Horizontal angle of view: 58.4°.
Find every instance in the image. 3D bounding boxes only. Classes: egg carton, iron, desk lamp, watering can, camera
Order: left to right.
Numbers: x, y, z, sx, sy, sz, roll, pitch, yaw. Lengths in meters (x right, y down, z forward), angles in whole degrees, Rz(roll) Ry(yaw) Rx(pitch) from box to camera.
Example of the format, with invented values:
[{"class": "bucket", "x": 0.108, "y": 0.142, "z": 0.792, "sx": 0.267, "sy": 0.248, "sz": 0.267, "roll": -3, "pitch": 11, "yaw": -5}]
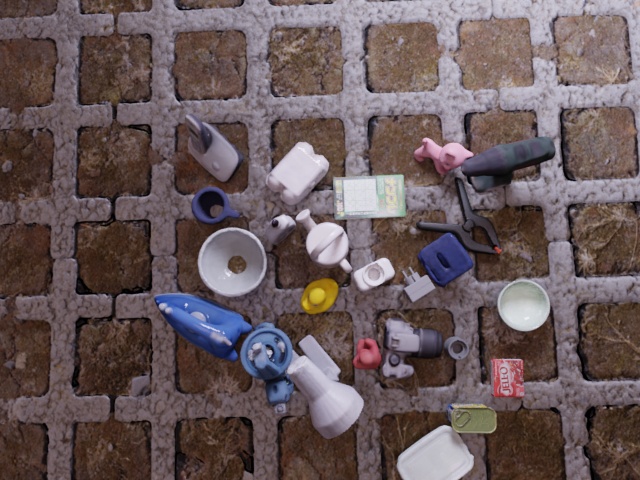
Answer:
[{"class": "iron", "x": -0.298, "y": 0.192, "z": 1.351, "sx": 0.258, "sy": 0.141, "sz": 0.119, "roll": 25, "pitch": 85, "yaw": 4}, {"class": "egg carton", "x": -0.055, "y": -0.164, "z": 1.424, "sx": 0.107, "sy": 0.069, "sz": 0.150, "roll": 40, "pitch": 86, "yaw": 5}, {"class": "desk lamp", "x": -0.004, "y": 0.328, "z": 1.293, "sx": 0.118, "sy": 0.213, "sz": 0.203, "roll": -41, "pitch": 84, "yaw": -3}, {"class": "watering can", "x": 0.011, "y": 0.006, "z": 1.340, "sx": 0.173, "sy": 0.194, "sz": 0.101, "roll": 27, "pitch": 85, "yaw": 4}, {"class": "camera", "x": 0.218, "y": 0.260, "z": 1.353, "sx": 0.136, "sy": 0.101, "sz": 0.143, "roll": 5, "pitch": 83, "yaw": 2}]

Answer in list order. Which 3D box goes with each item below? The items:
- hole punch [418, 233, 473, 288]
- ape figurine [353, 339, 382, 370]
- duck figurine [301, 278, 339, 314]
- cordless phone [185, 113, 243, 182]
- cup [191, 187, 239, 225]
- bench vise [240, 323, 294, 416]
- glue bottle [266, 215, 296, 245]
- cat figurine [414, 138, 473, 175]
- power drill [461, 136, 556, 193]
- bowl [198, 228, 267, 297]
[{"class": "hole punch", "x": 0.301, "y": 0.050, "z": 1.380, "sx": 0.101, "sy": 0.091, "sz": 0.108, "roll": -35, "pitch": 84, "yaw": -3}, {"class": "ape figurine", "x": 0.111, "y": 0.277, "z": 1.357, "sx": 0.078, "sy": 0.092, "sz": 0.076, "roll": -42, "pitch": 84, "yaw": -3}, {"class": "duck figurine", "x": -0.002, "y": 0.134, "z": 1.379, "sx": 0.104, "sy": 0.086, "sz": 0.077, "roll": -39, "pitch": 84, "yaw": -3}, {"class": "cordless phone", "x": -0.263, "y": -0.226, "z": 1.377, "sx": 0.147, "sy": 0.185, "sz": 0.094, "roll": 41, "pitch": 86, "yaw": 6}, {"class": "cup", "x": -0.247, "y": -0.073, "z": 1.404, "sx": 0.117, "sy": 0.095, "sz": 0.092, "roll": 19, "pitch": 84, "yaw": 4}, {"class": "bench vise", "x": -0.104, "y": 0.289, "z": 1.296, "sx": 0.121, "sy": 0.220, "sz": 0.207, "roll": -32, "pitch": 84, "yaw": -2}, {"class": "glue bottle", "x": -0.098, "y": -0.031, "z": 1.357, "sx": 0.078, "sy": 0.173, "sz": 0.037, "roll": -40, "pitch": 84, "yaw": -3}, {"class": "cat figurine", "x": 0.301, "y": -0.212, "z": 1.397, "sx": 0.127, "sy": 0.118, "sz": 0.067, "roll": 29, "pitch": 85, "yaw": 5}, {"class": "power drill", "x": 0.421, "y": -0.174, "z": 1.344, "sx": 0.229, "sy": 0.208, "sz": 0.075, "roll": -18, "pitch": 83, "yaw": -1}, {"class": "bowl", "x": -0.209, "y": 0.057, "z": 1.399, "sx": 0.167, "sy": 0.075, "sz": 0.167, "roll": 0, "pitch": 83, "yaw": 1}]
